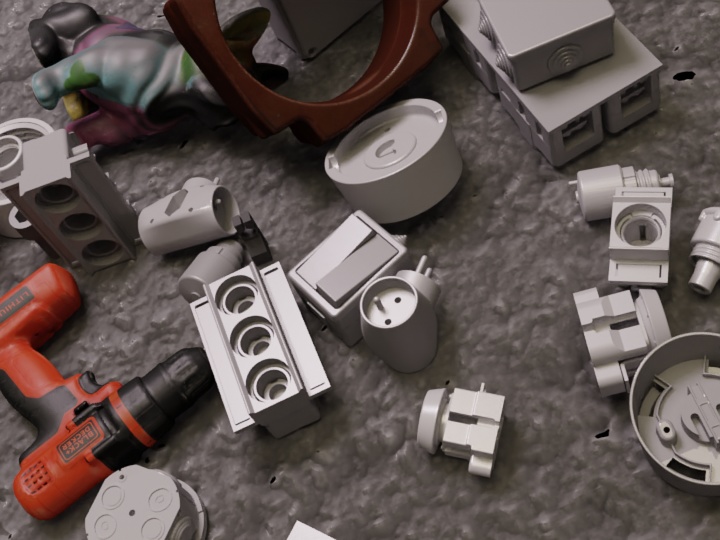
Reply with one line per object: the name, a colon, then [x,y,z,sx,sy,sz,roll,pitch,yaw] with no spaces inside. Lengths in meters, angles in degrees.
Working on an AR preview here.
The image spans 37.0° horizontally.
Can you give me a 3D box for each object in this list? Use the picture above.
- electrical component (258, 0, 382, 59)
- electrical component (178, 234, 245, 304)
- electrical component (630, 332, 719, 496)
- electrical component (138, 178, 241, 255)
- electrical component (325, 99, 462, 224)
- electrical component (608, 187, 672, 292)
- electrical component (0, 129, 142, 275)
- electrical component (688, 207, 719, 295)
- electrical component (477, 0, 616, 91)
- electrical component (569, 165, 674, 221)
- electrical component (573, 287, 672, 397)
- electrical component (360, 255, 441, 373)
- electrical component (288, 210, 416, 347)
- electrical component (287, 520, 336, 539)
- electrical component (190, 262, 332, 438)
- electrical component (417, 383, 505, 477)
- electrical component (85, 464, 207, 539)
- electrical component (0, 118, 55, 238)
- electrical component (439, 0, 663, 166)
electrical component: [-0.041,-0.271,0.995,0.109,0.108,0.056,-41,55,-9]
electrical component: [-0.119,0.000,0.900,0.040,0.040,0.078,13,48,23]
electrical component: [0.233,0.099,0.724,0.099,0.064,0.099,-7,59,12]
electrical component: [-0.142,-0.054,0.933,0.077,0.043,0.079,-14,36,25]
electrical component: [0.032,-0.084,0.886,0.108,0.060,0.108,-20,36,15]
electrical component: [0.210,-0.019,0.801,0.042,0.063,0.081,3,62,17]
electrical component: [-0.241,-0.059,0.921,0.079,0.121,0.063,-19,55,5]
electrical component: [0.264,-0.012,0.793,0.048,0.048,0.062,25,77,27]
electrical component: [0.148,-0.200,0.859,0.100,0.048,0.099,-22,57,4]
electrical component: [0.205,-0.063,0.841,0.078,0.040,0.040,-9,59,11]
electrical component: [0.191,0.046,0.772,0.057,0.058,0.078,-16,57,11]
electrical component: [0.037,0.027,0.816,0.043,0.077,0.079,15,65,24]
electrical component: [0.000,0.000,0.852,0.096,0.061,0.062,-42,58,-10]
electrical component: [0.019,0.256,0.697,0.186,0.060,0.105,20,68,25]
electrical component: [-0.075,0.064,0.835,0.079,0.063,0.121,-25,57,1]
electrical component: [0.073,0.112,0.776,0.055,0.048,0.066,10,64,13]
electrical component: [-0.158,0.187,0.795,0.080,0.051,0.080,-7,59,12]
electrical component: [-0.317,-0.091,0.997,0.108,0.060,0.108,-7,59,12]
electrical component: [0.157,-0.185,0.915,0.105,0.060,0.186,-31,57,-3]
